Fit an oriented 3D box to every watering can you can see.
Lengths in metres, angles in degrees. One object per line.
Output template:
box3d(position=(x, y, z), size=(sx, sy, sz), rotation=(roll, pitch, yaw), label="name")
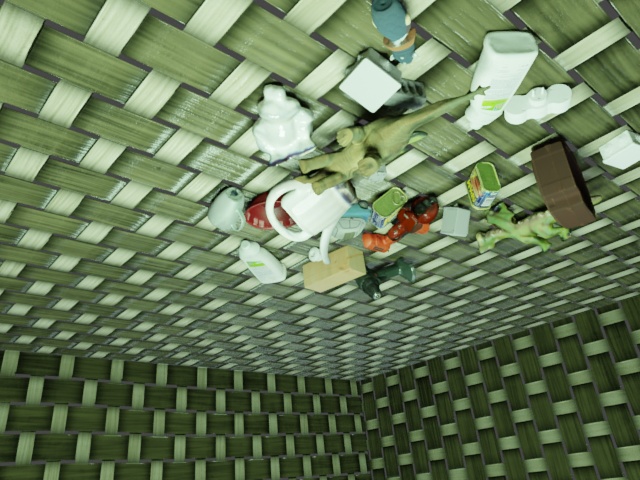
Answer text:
box3d(position=(0.004, -0.068, 1.346), size=(0.223, 0.106, 0.342), rotation=(-38, -41, 8), label="watering can")

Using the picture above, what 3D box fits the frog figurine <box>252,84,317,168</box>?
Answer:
box3d(position=(-0.084, -0.252, 1.083), size=(0.137, 0.157, 0.125), rotation=(-10, 27, 27), label="frog figurine")

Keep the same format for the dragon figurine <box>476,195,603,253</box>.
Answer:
box3d(position=(0.631, -0.060, 1.593), size=(0.242, 0.125, 0.402), rotation=(11, -31, -14), label="dragon figurine")
